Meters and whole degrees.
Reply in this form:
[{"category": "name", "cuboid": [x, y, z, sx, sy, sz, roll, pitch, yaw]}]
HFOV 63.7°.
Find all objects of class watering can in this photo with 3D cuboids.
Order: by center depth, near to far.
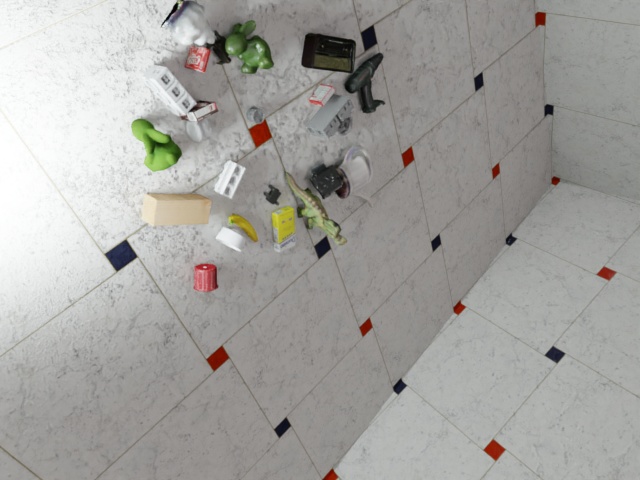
[{"category": "watering can", "cuboid": [0.160, -0.253, 2.321, 0.227, 0.105, 0.340, -33, 126, -30]}]

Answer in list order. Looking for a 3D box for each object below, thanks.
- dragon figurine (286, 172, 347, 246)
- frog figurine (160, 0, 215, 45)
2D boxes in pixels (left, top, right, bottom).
[{"category": "dragon figurine", "cuboid": [0.006, -0.108, 2.137, 0.123, 0.245, 0.402, -48, 136, -11]}, {"category": "frog figurine", "cuboid": [-0.389, -0.660, 1.599, 0.157, 0.122, 0.140, 32, 64, -35]}]
